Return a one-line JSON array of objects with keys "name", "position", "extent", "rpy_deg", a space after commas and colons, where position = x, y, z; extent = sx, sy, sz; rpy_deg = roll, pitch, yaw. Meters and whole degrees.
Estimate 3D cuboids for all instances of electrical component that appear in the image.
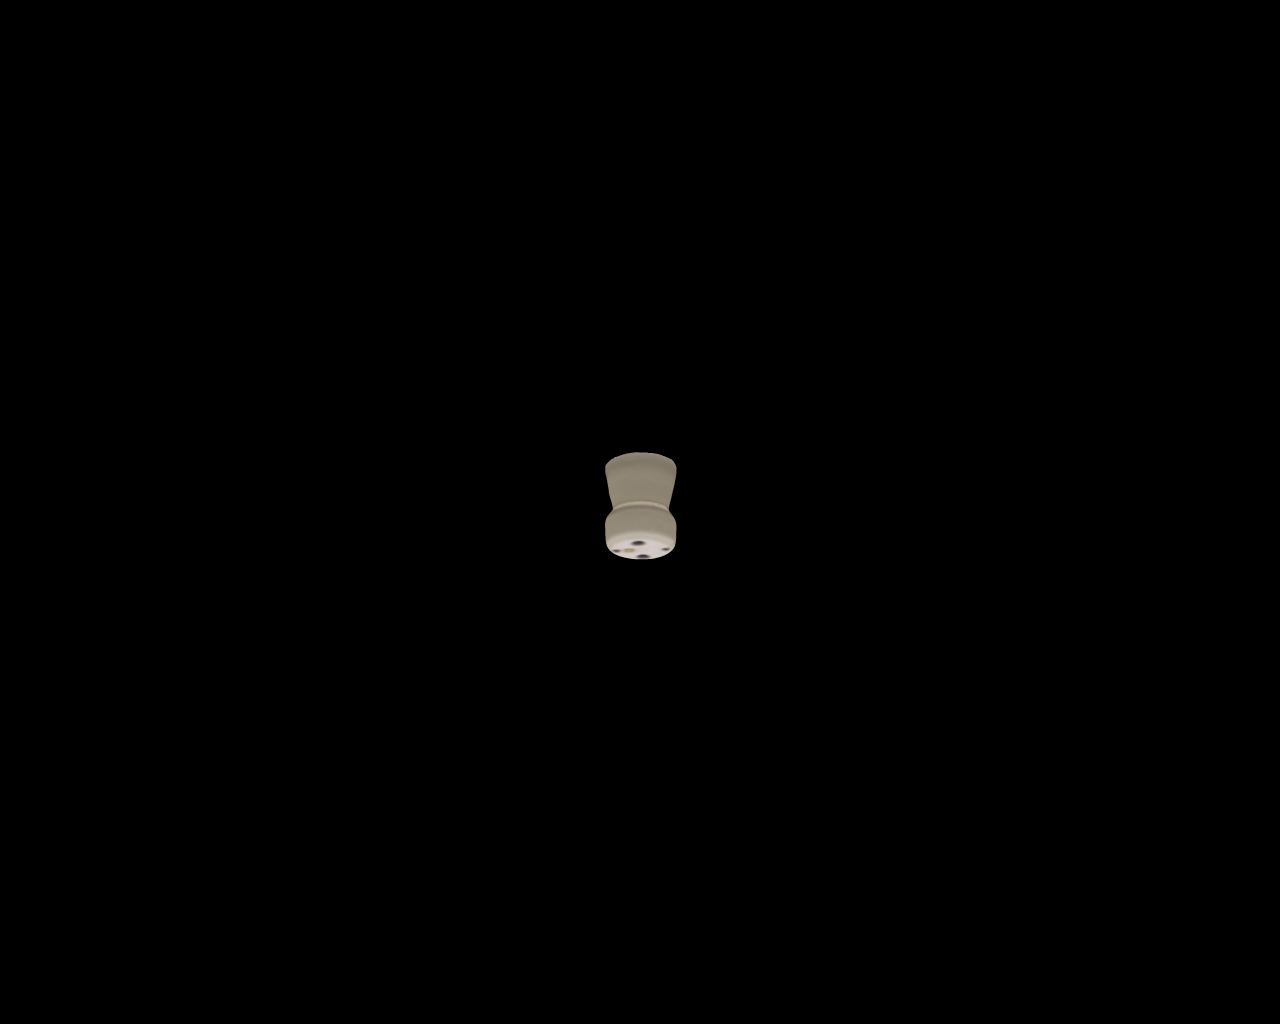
[{"name": "electrical component", "position": [0.001, -0.003, 0.650], "extent": [0.045, 0.055, 0.044], "rpy_deg": [0, -22, 0]}]
